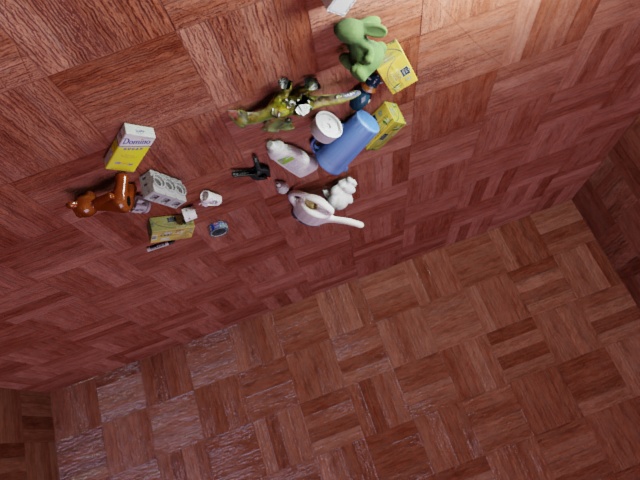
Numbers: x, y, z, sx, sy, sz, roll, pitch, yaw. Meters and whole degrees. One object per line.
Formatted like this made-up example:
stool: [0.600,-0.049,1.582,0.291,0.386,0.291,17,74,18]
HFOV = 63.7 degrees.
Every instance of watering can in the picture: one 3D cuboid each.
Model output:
watering can: [0.007,-0.113,2.243,0.347,0.105,0.221,28,160,-8]

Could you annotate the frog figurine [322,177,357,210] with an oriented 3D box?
frog figurine: [0.103,-0.202,2.266,0.158,0.125,0.135,-21,141,32]

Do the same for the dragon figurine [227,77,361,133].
dragon figurine: [-0.091,-0.414,1.659,0.412,0.123,0.240,-8,172,-25]
